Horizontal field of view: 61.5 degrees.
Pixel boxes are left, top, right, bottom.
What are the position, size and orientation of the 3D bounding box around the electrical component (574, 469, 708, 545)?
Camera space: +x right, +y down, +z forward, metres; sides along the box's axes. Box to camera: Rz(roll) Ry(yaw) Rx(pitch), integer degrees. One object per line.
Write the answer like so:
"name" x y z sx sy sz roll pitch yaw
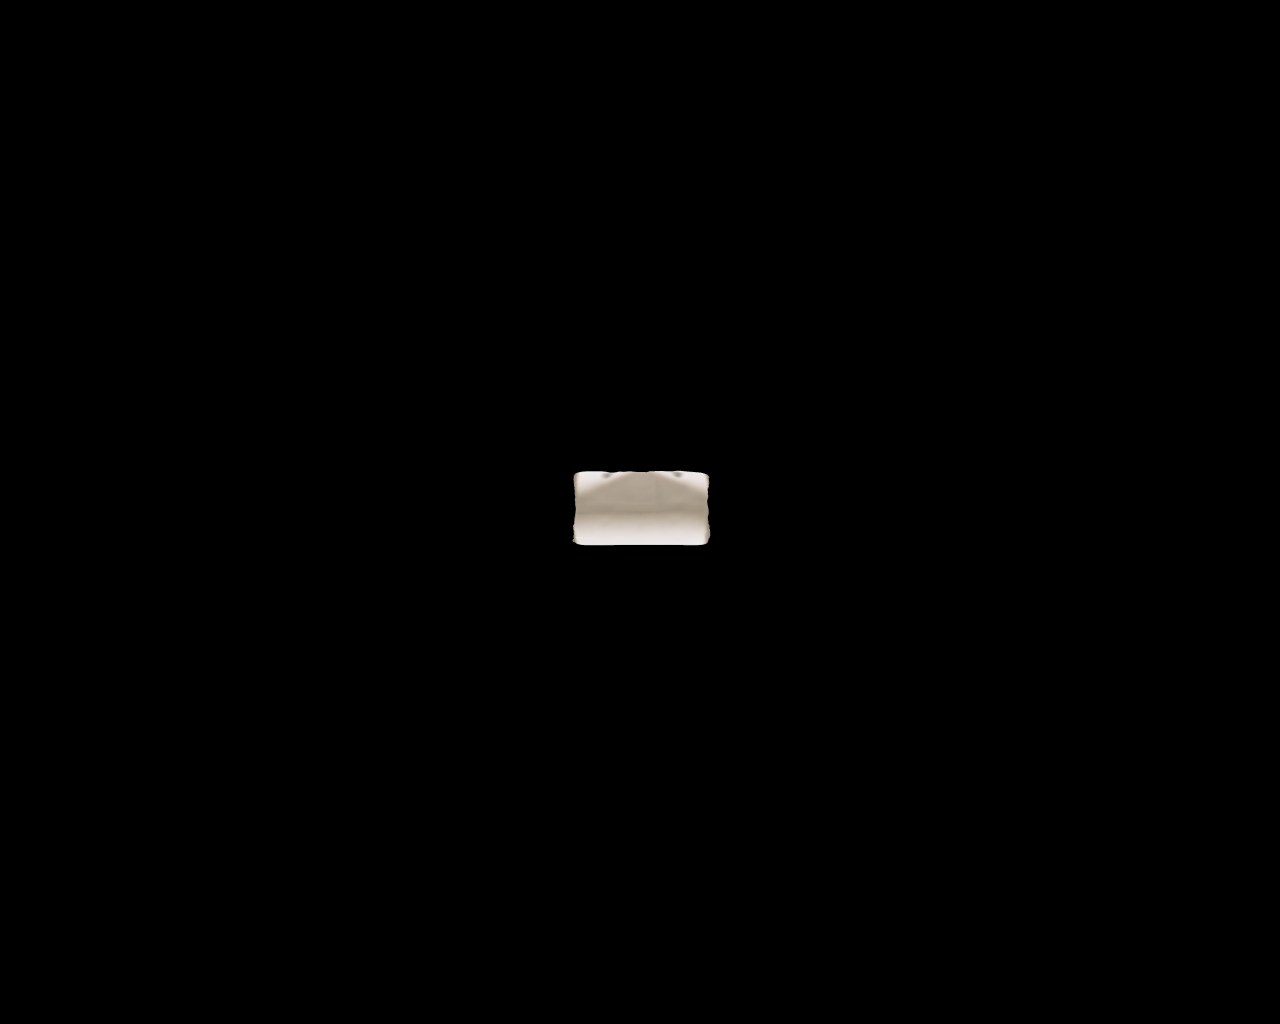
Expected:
"electrical component" 0.001 -0.003 0.650 0.077 0.044 0.079 0 0 0
